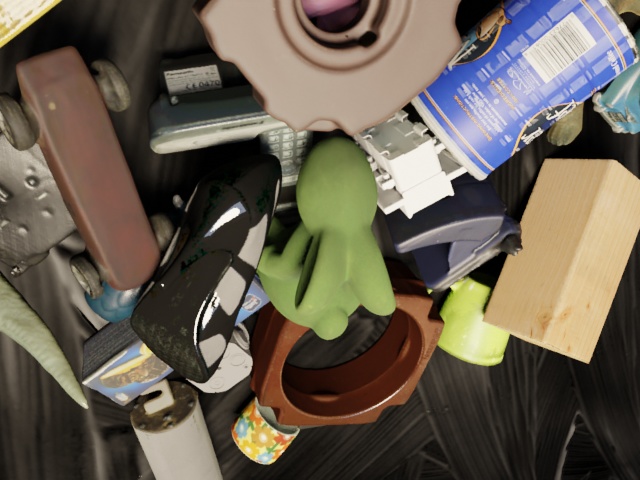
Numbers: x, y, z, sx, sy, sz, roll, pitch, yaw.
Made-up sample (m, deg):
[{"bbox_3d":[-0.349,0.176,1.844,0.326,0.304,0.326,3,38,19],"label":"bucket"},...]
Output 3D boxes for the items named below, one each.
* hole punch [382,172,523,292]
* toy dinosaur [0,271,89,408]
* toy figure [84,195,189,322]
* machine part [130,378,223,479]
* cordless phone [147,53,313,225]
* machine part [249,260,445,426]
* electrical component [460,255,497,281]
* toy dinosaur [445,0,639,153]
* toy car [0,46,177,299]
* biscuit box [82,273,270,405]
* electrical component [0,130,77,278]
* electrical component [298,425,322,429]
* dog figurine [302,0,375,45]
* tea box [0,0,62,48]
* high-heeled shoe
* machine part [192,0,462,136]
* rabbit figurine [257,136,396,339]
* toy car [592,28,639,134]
[{"bbox_3d":[0.126,-0.028,0.553,0.116,0.142,0.092,-37,122,20],"label":"hole punch"},{"bbox_3d":[-0.318,-0.033,0.332,0.131,0.192,0.404,-43,115,4],"label":"toy dinosaur"},{"bbox_3d":[-0.159,0.013,0.519,0.154,0.058,0.064,-42,131,4],"label":"toy figure"},{"bbox_3d":[-0.170,0.256,0.657,0.079,0.079,0.242,-13,123,-12],"label":"machine part"},{"bbox_3d":[-0.072,-0.072,0.490,0.147,0.089,0.184,-13,143,-12],"label":"cordless phone"},{"bbox_3d":[0.027,0.119,0.635,0.201,0.087,0.201,6,117,-24],"label":"machine part"},{"bbox_3d":[0.162,0.004,0.634,0.102,0.045,0.078,-37,127,5],"label":"electrical component"},{"bbox_3d":[0.266,-0.250,0.472,0.198,0.105,0.471,34,106,-33],"label":"toy dinosaur"},{"bbox_3d":[-0.173,-0.045,0.414,0.089,0.053,0.201,-34,133,-29],"label":"toy car"},{"bbox_3d":[-0.151,0.085,0.563,0.203,0.063,0.059,-36,128,5],"label":"biscuit box"},{"bbox_3d":[-0.257,-0.049,0.443,0.115,0.058,0.134,-37,126,3],"label":"electrical component"},{"bbox_3d":[-0.018,0.208,0.687,0.094,0.063,0.021,1,124,-30],"label":"electrical component"},{"bbox_3d":[0.061,-0.225,0.416,0.219,0.109,0.191,-38,125,3],"label":"dog figurine"},{"bbox_3d":[-0.256,-0.168,0.359,0.170,0.068,0.098,-34,126,2],"label":"tea box"},{"bbox_3d":[-0.092,0.033,0.484,0.086,0.145,0.248,31,147,7],"label":"high-heeled shoe"},{"bbox_3d":[0.010,-0.154,0.339,0.179,0.056,0.179,-7,120,-12],"label":"machine part"},{"bbox_3d":[-0.001,-0.001,0.465,0.121,0.159,0.170,-1,137,-14],"label":"rabbit figurine"},{"bbox_3d":[0.374,-0.181,0.558,0.109,0.103,0.161,32,105,-32],"label":"toy car"}]
